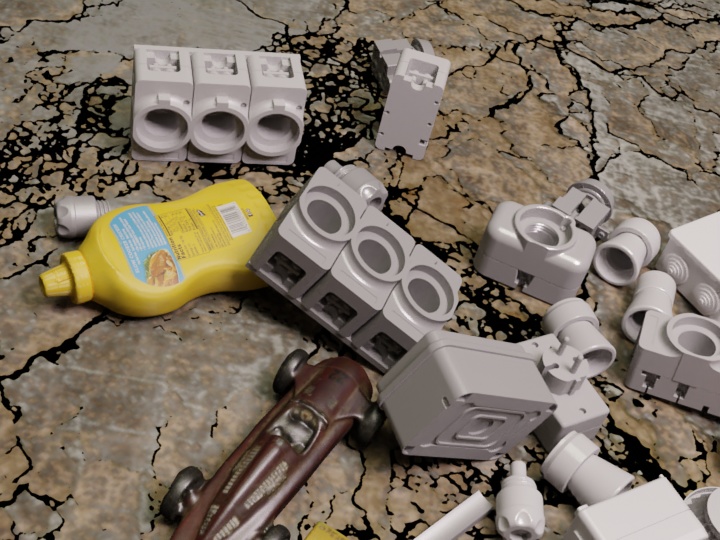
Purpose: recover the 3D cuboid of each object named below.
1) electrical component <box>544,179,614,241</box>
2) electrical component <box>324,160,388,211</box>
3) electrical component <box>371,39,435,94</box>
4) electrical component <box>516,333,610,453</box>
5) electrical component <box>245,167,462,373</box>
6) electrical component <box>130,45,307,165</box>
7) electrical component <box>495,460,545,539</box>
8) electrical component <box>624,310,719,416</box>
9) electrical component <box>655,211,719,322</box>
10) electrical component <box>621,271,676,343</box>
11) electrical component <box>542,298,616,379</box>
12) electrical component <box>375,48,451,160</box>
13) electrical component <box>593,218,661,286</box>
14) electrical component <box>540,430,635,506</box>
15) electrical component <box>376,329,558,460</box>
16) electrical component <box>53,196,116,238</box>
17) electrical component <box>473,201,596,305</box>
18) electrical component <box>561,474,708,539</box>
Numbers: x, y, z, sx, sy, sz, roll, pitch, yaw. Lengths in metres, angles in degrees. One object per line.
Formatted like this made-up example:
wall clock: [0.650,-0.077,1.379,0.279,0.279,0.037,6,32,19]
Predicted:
electrical component: [0.208,-0.054,1.010,0.066,0.048,0.055,33,55,17]
electrical component: [-0.009,-0.075,0.973,0.043,0.043,0.062,-27,58,-34]
electrical component: [0.046,-0.215,1.124,0.055,0.048,0.066,-11,50,-15]
electrical component: [0.155,0.084,0.839,0.047,0.075,0.083,-13,51,-26]
electrical component: [0.000,0.000,0.851,0.150,0.062,0.089,38,45,-9]
electrical component: [-0.130,-0.146,0.975,0.150,0.089,0.061,0,47,-15]
electrical component: [0.115,0.166,0.778,0.035,0.035,0.061,11,43,-4]
electrical component: [0.272,0.074,0.886,0.089,0.055,0.050,17,43,12]
electrical component: [0.335,-0.002,0.991,0.100,0.048,0.099,-19,54,-30]
electrical component: [0.257,0.031,0.944,0.044,0.044,0.065,23,41,7]
electrical component: [0.181,0.057,0.895,0.045,0.045,0.055,-5,47,-19]
electrical component: [0.052,-0.162,1.041,0.050,0.089,0.055,16,45,1]
electrical component: [0.245,-0.018,0.985,0.045,0.045,0.055,34,47,18]
electrical component: [0.168,0.152,0.798,0.055,0.045,0.045,40,50,24]
electrical component: [0.077,0.092,0.785,0.113,0.078,0.057,13,41,-42]
electrical component: [-0.221,-0.045,0.892,0.061,0.035,0.035,-5,48,-23]
electrical component: [0.156,-0.018,0.950,0.095,0.059,0.053,23,45,8]
electrical component: [0.184,0.196,0.748,0.096,0.061,0.061,-14,51,-26]
